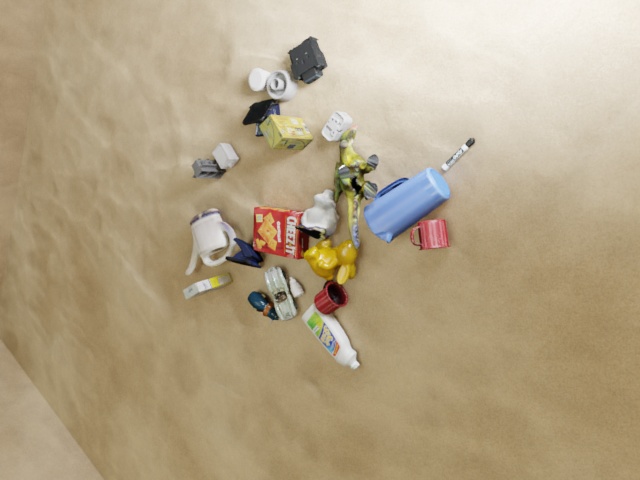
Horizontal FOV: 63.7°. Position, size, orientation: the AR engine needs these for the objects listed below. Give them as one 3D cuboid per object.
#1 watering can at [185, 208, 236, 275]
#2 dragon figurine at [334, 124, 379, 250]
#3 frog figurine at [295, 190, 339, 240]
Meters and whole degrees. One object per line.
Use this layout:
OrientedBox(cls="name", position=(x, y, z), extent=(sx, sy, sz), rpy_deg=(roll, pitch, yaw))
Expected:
OrientedBox(cls="watering can", position=(-0.466, 0.007, 2.074), extent=(0.344, 0.104, 0.226), rpy_deg=(-25, 79, 36))
OrientedBox(cls="dragon figurine", position=(0.091, -0.172, 1.612), extent=(0.241, 0.122, 0.412), rpy_deg=(154, 122, -79))
OrientedBox(cls="frog figurine", position=(0.005, -0.087, 1.738), extent=(0.137, 0.121, 0.162), rpy_deg=(-4, 56, 47))
